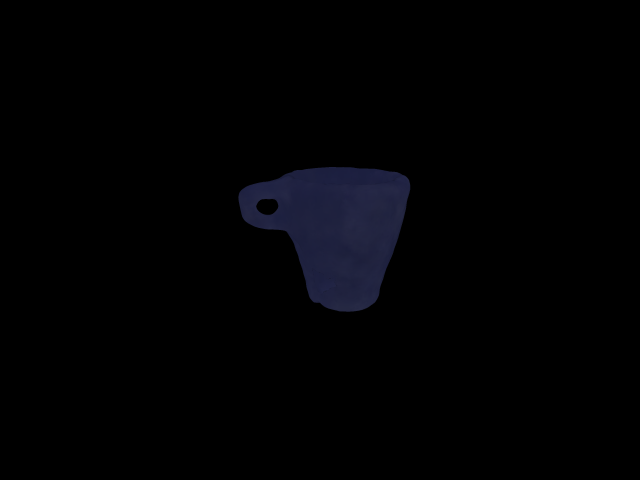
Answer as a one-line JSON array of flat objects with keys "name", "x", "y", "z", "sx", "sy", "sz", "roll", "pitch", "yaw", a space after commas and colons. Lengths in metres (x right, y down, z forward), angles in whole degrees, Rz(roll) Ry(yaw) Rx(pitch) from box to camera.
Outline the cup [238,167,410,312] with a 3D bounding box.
[{"name": "cup", "x": 0.004, "y": 0.001, "z": 0.400, "sx": 0.118, "sy": 0.095, "sz": 0.091, "roll": -4, "pitch": 15, "yaw": -14}]
